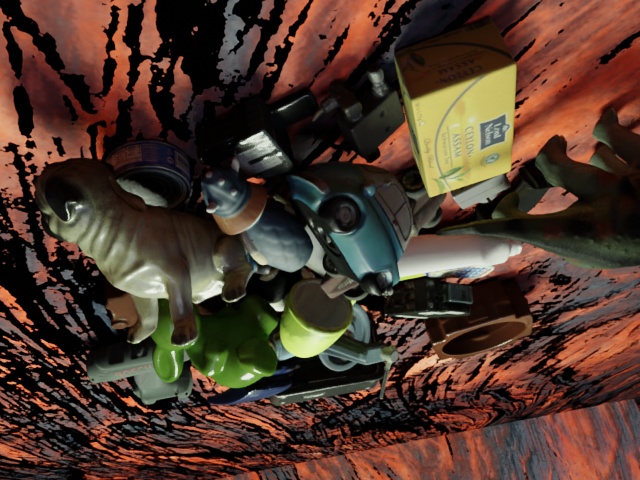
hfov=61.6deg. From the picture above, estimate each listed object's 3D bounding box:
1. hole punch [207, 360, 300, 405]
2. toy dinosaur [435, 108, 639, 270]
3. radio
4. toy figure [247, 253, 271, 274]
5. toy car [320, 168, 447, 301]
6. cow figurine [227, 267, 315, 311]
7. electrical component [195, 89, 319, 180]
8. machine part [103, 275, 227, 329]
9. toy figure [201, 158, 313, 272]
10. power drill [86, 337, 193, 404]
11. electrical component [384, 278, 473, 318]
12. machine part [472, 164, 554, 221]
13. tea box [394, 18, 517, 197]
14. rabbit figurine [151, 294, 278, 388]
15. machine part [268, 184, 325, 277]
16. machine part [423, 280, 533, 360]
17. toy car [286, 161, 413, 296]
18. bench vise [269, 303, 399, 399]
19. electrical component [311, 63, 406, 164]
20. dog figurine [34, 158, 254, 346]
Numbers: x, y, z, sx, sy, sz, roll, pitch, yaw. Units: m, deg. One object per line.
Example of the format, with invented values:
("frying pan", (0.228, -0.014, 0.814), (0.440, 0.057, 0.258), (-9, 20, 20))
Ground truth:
("hole punch", (-0.118, 0.239, 0.908), (0.116, 0.092, 0.142), (9, 178, 39))
("toy dinosaur", (0.340, -0.037, 0.602), (0.405, 0.192, 0.131), (-31, 144, -16))
("radio", (0.002, 0.230, 1.029), (0.230, 0.131, 0.073), (-7, 151, -10))
("toy figure", (-0.154, 0.020, 0.662), (0.180, 0.082, 0.089), (4, 143, -32))
("toy car", (0.083, -0.001, 0.670), (0.202, 0.053, 0.089), (-45, 147, -9))
("cow figurine", (-0.090, 0.086, 0.812), (0.167, 0.068, 0.098), (-24, 143, 12))
("electrical component", (-0.055, -0.100, 0.531), (0.119, 0.048, 0.074), (-18, 151, 12))
("machine part", (-0.214, 0.075, 0.756), (0.179, 0.056, 0.179), (-11, 149, -7))
("toy figure", (-0.068, -0.021, 0.542), (0.058, 0.064, 0.154), (-19, 137, 31))
("power drill", (-0.281, 0.226, 0.965), (0.232, 0.086, 0.207), (-9, 155, -9))
("electrical component", (0.193, 0.102, 0.926), (0.115, 0.058, 0.134), (9, 164, -38))
("machine part", (0.272, -0.052, 0.753), (0.084, 0.039, 0.138), (4, 148, -17))
("tea box", (0.139, -0.124, 0.545), (0.098, 0.068, 0.169), (-18, 149, 10))
("rabbit figurine", (-0.162, 0.124, 0.729), (0.159, 0.121, 0.170), (-30, 130, 34))
("machine part", (-0.001, -0.002, 0.688), (0.079, 0.079, 0.243), (-25, 147, 19))
("machine part", (0.317, 0.163, 1.089), (0.201, 0.087, 0.201), (-20, 148, 11))
("toy car", (0.046, -0.024, 0.564), (0.103, 0.109, 0.161), (-39, 113, -9))
("bench vise", (0.019, 0.166, 0.894), (0.223, 0.128, 0.241), (5, -178, -41))
("electrical component", (0.041, -0.122, 0.538), (0.078, 0.045, 0.102), (-47, 148, 1))
("dog figurine", (-0.161, -0.014, 0.528), (0.121, 0.172, 0.190), (-11, 115, 28))
